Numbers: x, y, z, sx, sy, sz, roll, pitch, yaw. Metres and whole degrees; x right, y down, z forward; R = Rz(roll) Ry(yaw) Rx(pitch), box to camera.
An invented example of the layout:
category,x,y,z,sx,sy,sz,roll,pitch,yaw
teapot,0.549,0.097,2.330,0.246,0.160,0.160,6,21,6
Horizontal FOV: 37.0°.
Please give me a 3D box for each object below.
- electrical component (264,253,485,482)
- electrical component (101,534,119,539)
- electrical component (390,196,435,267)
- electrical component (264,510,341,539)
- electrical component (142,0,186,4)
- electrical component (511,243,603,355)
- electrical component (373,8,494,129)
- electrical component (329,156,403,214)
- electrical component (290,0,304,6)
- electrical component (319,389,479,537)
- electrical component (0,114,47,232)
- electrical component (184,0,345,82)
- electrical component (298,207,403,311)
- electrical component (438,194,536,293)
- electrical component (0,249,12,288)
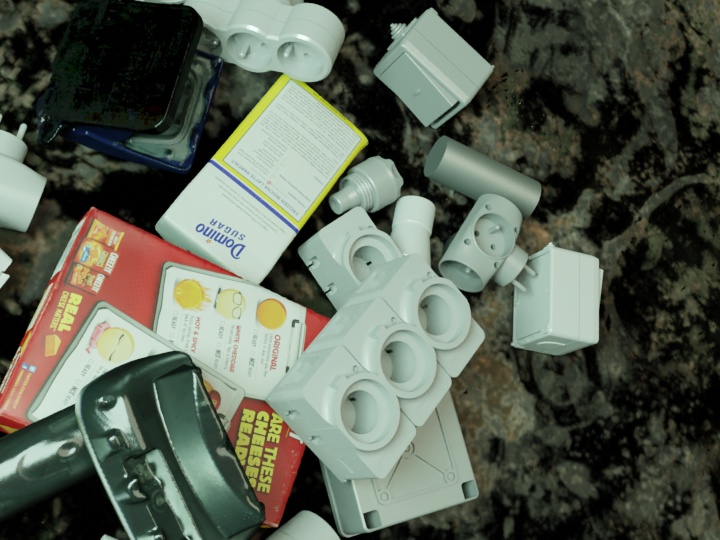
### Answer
category,x,y,z,sx,sy,sz,roll,pitch,yaw
electrical component,0.017,0.070,0.796,0.089,0.062,0.150,49,58,-15
electrical component,-0.160,0.213,0.757,0.065,0.044,0.044,26,65,-11
electrical component,0.044,-0.030,0.926,0.044,0.044,0.065,21,62,-19
electrical component,-0.044,0.214,0.804,0.047,0.055,0.055,-38,93,-33
electrical component,-0.160,-0.264,0.892,0.138,0.052,0.073,-13,80,-28
electrical component,0.178,0.023,0.961,0.061,0.062,0.096,12,70,-22
electrical component,0.059,-0.182,0.965,0.096,0.062,0.061,41,62,-9
electrical component,0.002,-0.068,0.916,0.062,0.043,0.043,-30,89,-28
electrical component,-0.064,-0.241,0.938,0.044,0.044,0.065,22,72,-18
electrical component,0.025,0.145,0.856,0.109,0.056,0.108,-11,80,-27
electrical component,-0.269,-0.077,0.789,0.077,0.044,0.079,22,66,-18
electrical component,-0.079,-0.206,0.888,0.138,0.052,0.073,12,57,12
electrical component,0.000,0.000,0.887,0.050,0.056,0.089,-35,91,-29
electrical component,0.118,-0.012,0.926,0.079,0.044,0.077,38,63,-10
electrical component,-0.300,0.019,0.731,0.063,0.079,0.121,53,56,-36
